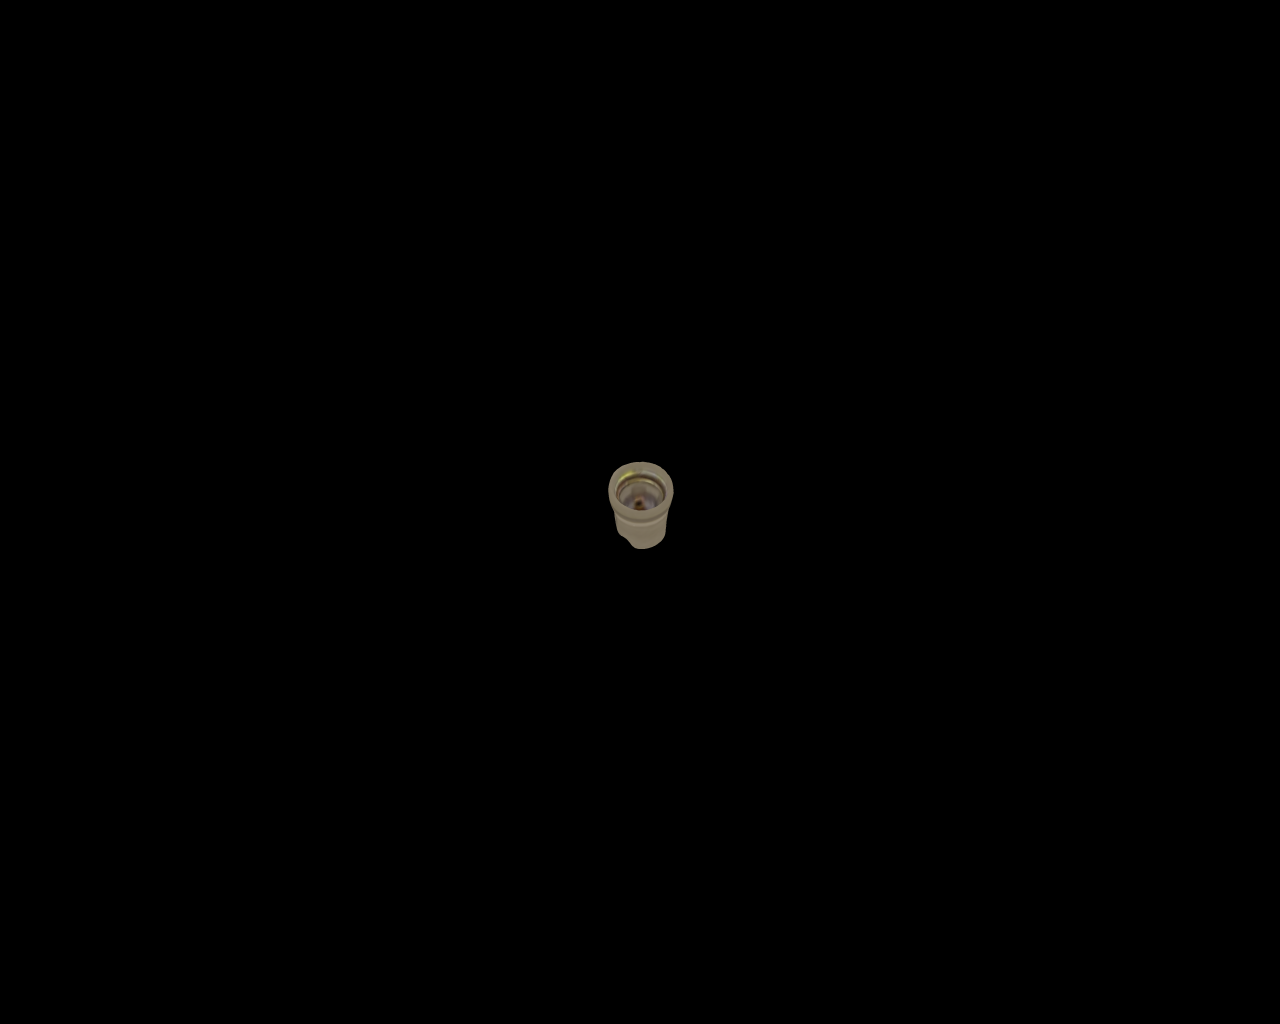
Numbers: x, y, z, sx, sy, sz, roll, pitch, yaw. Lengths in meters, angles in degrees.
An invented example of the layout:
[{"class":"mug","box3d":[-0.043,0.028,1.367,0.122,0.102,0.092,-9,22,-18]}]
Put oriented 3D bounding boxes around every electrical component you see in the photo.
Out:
[{"class":"electrical component","box3d":[0.001,-0.003,0.650,0.040,0.040,0.046,0,-36,0]}]
